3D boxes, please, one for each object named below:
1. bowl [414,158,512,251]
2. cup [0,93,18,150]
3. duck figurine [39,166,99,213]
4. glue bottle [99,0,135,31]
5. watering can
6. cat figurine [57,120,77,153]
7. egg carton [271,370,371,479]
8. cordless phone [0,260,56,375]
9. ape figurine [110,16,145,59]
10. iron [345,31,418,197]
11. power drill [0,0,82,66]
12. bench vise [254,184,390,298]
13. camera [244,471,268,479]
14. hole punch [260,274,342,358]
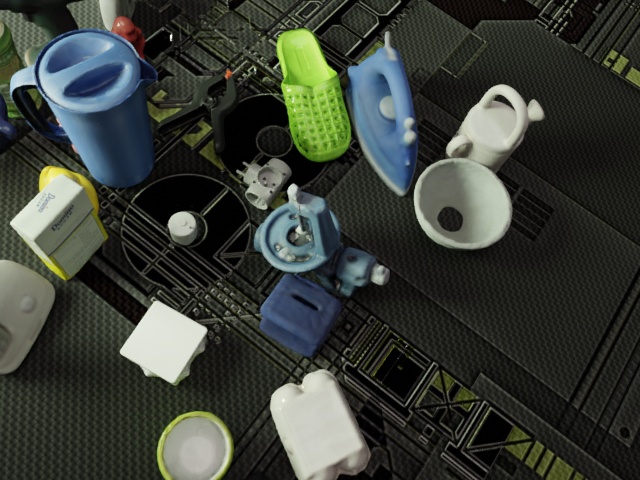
[{"bbox_3d":[0.230,-0.049,0.962,0.167,0.074,0.167,3,67,-7],"label":"bowl"},{"bbox_3d":[-0.510,-0.174,0.888,0.117,0.095,0.092,27,66,3],"label":"cup"},{"bbox_3d":[-0.390,-0.080,0.872,0.078,0.086,0.104,-41,78,-21],"label":"duck figurine"},{"bbox_3d":[-0.356,-0.441,0.981,0.037,0.173,0.078,14,66,-2],"label":"glue bottle"},{"bbox_3d":[0.295,-0.189,0.965,0.101,0.194,0.173,42,68,10],"label":"watering can"},{"bbox_3d":[-0.371,-0.219,0.916,0.067,0.117,0.128,33,67,6],"label":"cat figurine"},{"bbox_3d":[-0.002,0.264,0.797,0.107,0.069,0.150,-22,72,-17],"label":"egg carton"},{"bbox_3d":[-0.432,0.087,0.741,0.094,0.185,0.147,17,66,-1],"label":"cordless phone"},{"bbox_3d":[-0.334,-0.345,0.989,0.076,0.092,0.078,30,66,4],"label":"ape figurine"},{"bbox_3d":[0.128,-0.219,0.981,0.119,0.141,0.258,-9,69,-12],"label":"iron"},{"bbox_3d":[-0.450,-0.355,0.911,0.230,0.208,0.075,-28,74,-18],"label":"power drill"},{"bbox_3d":[0.009,-0.008,0.831,0.207,0.219,0.121,9,66,-5],"label":"bench vise"},{"bbox_3d":[-0.056,0.363,0.730,0.143,0.101,0.136,-25,73,-18],"label":"camera"},{"bbox_3d":[-0.029,0.104,0.848,0.108,0.091,0.101,29,66,4],"label":"hole punch"}]
